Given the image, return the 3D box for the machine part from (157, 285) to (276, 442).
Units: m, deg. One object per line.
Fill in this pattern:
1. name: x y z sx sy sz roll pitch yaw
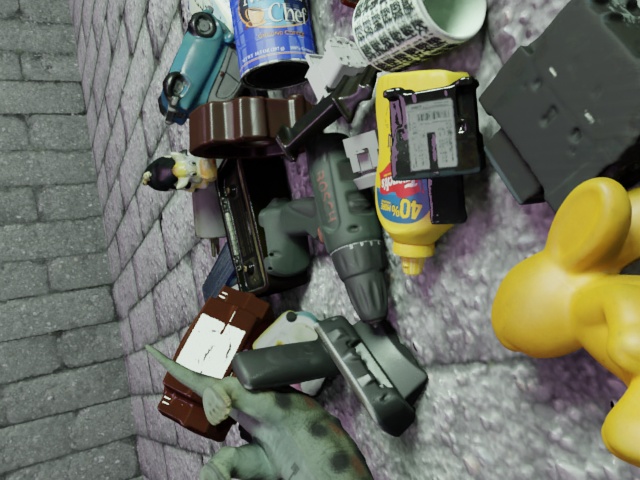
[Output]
1. machine part: -0.145 0.183 0.793 0.200 0.087 0.201 87 -152 -65

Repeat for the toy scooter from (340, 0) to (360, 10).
1. toy scooter: 0.032 -0.299 0.556 0.184 0.075 0.135 30 122 49

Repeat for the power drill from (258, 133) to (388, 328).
1. power drill: -0.001 -0.002 0.671 0.207 0.086 0.232 -23 75 63

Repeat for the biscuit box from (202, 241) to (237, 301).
1. biscuit box: -0.164 0.070 0.989 0.202 0.059 0.063 -49 55 52

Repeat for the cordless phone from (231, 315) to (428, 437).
1. cordless phone: 0.008 0.152 0.583 0.147 0.184 0.088 53 134 41

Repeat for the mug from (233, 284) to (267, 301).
1. mug: -0.134 0.128 0.933 0.107 0.081 0.110 -55 51 39

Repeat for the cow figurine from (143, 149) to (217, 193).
1. cow figurine: -0.236 -0.115 0.895 0.167 0.098 0.068 -2 95 58

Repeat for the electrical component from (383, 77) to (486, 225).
1. electrical component: 0.096 -0.069 0.442 0.075 0.048 0.119 1 101 23

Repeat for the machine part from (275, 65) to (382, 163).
1. machine part: 0.007 -0.136 0.580 0.139 0.039 0.084 -30 30 34

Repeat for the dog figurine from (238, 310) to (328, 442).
1. dog figurine: -0.053 0.210 0.783 0.108 0.191 0.219 31 160 10

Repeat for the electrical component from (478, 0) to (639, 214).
1. electrical component: 0.175 -0.085 0.367 0.134 0.058 0.115 -58 46 47

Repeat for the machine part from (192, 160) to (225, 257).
1. machine part: -0.201 -0.090 1.003 0.079 0.079 0.243 10 105 59

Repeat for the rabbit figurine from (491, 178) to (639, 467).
1. rabbit figurine: 0.178 0.044 0.328 0.173 0.122 0.162 11 101 60

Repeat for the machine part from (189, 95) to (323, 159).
1. machine part: -0.086 -0.143 0.702 0.179 0.179 0.056 -4 91 60

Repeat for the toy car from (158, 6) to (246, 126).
1. toy car: -0.152 -0.225 0.734 0.109 0.103 0.161 -28 45 64

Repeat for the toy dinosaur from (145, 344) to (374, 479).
1. toy dinosaur: -0.016 0.243 0.591 0.131 0.192 0.405 -50 63 18

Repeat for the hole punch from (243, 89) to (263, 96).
1. hole punch: -0.134 -0.219 0.866 0.116 0.092 0.142 -82 3 -56

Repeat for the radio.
1. radio: -0.097 -0.026 0.837 0.131 0.073 0.229 -32 67 58
